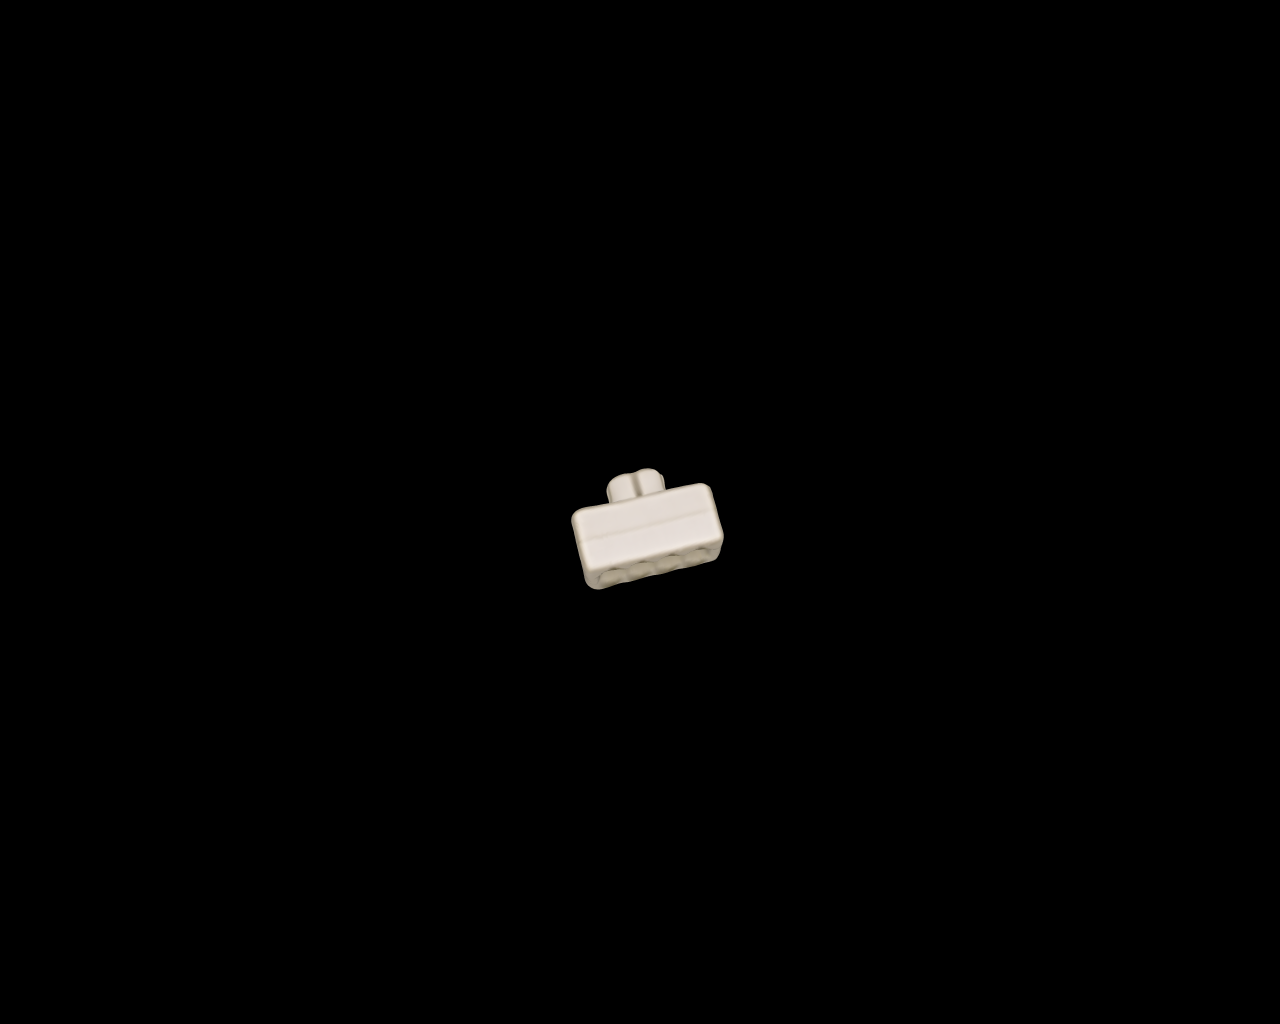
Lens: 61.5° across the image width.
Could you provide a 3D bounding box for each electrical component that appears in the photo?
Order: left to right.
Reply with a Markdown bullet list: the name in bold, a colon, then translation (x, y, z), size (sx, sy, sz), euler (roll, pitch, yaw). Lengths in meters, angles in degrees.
- **electrical component**: translation (0.001, -0.003, 0.650), size (0.083, 0.076, 0.047), euler (-13, -15, -4)
